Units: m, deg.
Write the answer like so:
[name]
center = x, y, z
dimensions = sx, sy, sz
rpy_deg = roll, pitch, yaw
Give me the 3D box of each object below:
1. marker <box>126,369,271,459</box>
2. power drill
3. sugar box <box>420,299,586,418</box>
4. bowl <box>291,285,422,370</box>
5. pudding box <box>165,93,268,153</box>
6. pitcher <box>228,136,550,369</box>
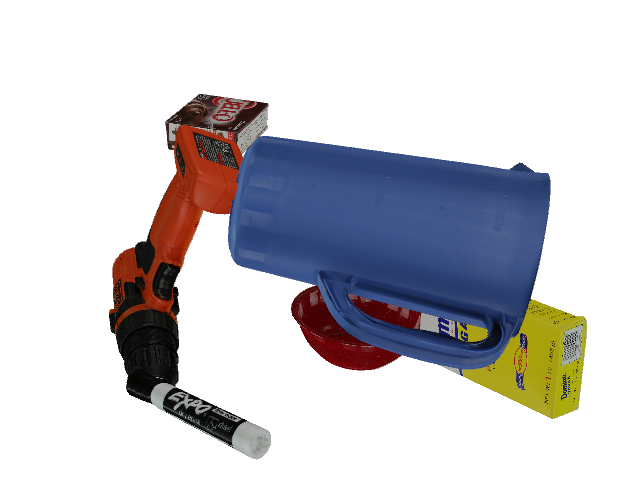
[marker]
center = -0.080, 0.106, 0.666
dimensions = 0.121, 0.020, 0.020
rpy_deg = 17, 11, 39
[power drill]
center = -0.120, 0.014, 0.875
dimensions = 0.057, 0.188, 0.184
rpy_deg = 18, 26, -26
[sugar box]
center = 0.171, 0.095, 1.029
dimensions = 0.048, 0.093, 0.177
rpy_deg = -12, 21, -40
[bowl]
center = 0.044, 0.107, 1.263
dimensions = 0.162, 0.055, 0.162
rpy_deg = 4, 24, -2
[pudding box]
center = -0.120, -0.136, 1.257
dimensions = 0.090, 0.039, 0.113
rpy_deg = 9, 29, 13
[pitcher]
center = 0.052, -0.001, 0.846
dimensions = 0.243, 0.145, 0.149
rpy_deg = 11, 16, 5
